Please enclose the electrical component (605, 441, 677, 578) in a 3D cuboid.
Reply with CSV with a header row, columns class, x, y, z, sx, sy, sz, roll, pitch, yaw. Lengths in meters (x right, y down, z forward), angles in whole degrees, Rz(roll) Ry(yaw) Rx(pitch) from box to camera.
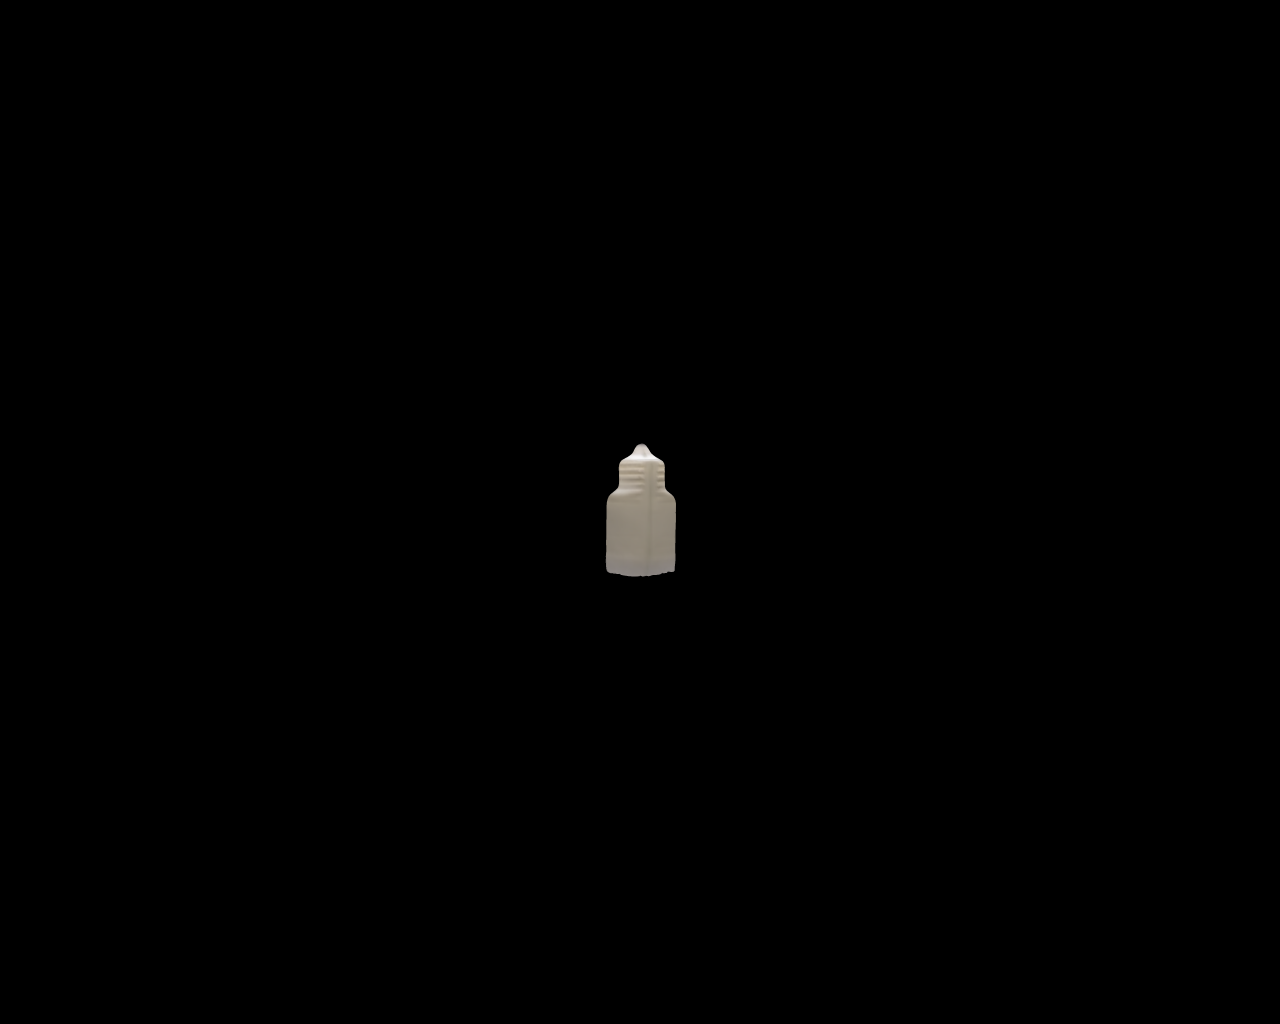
class,x,y,z,sx,sy,sz,roll,pitch,yaw
electrical component,0.001,-0.003,0.650,0.043,0.081,0.043,0,4,0
